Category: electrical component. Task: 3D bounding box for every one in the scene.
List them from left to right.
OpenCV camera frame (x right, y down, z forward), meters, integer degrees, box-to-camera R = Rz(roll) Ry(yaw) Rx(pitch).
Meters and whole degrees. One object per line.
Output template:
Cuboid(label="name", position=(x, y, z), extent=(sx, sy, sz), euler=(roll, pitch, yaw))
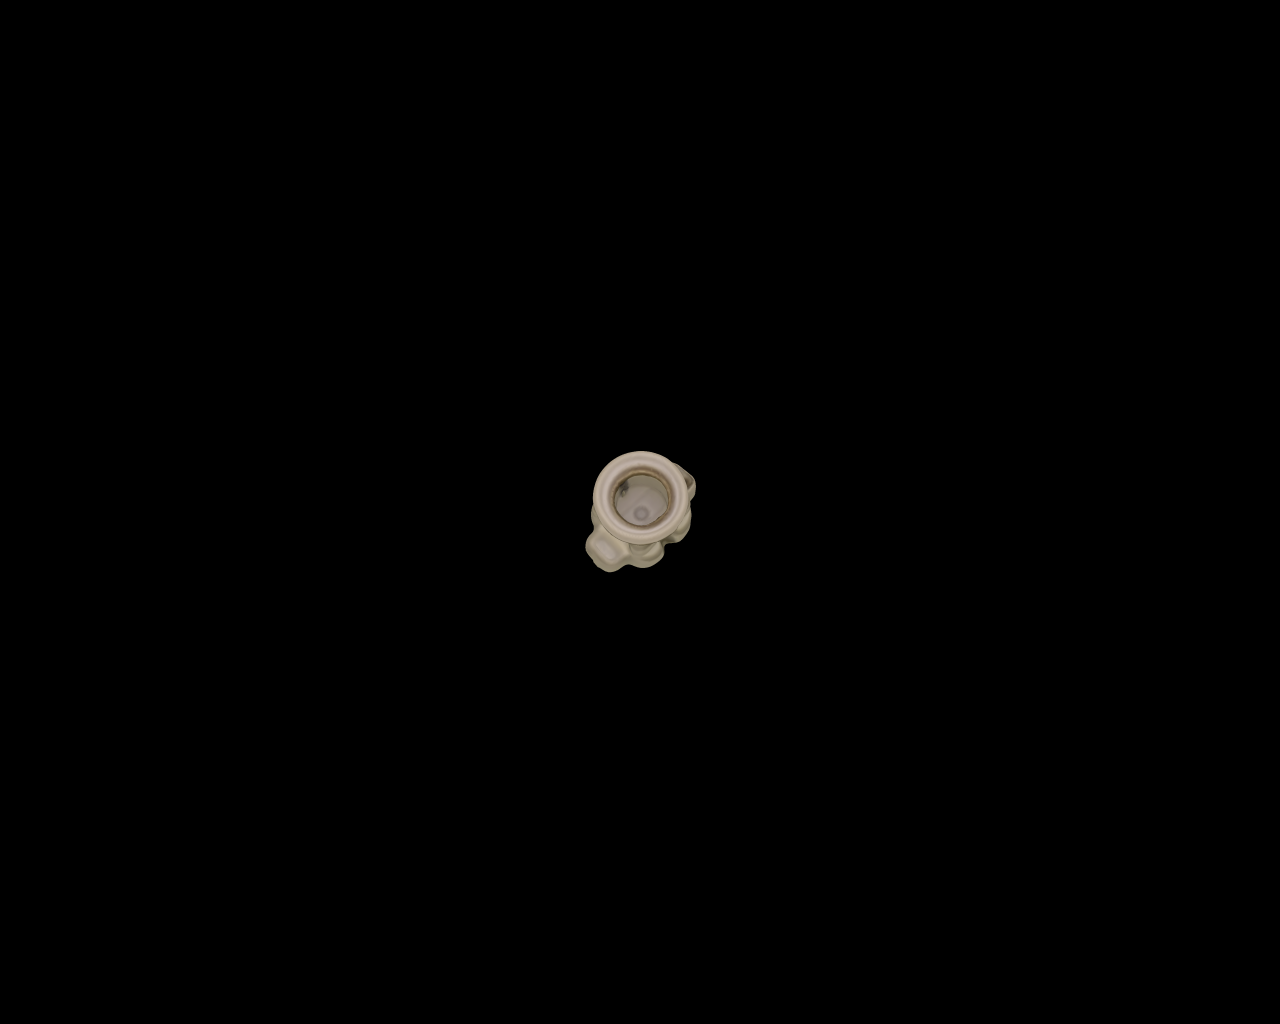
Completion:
Cuboid(label="electrical component", position=(0.001, -0.003, 0.650), extent=(0.078, 0.058, 0.057), euler=(-43, -12, -11))
